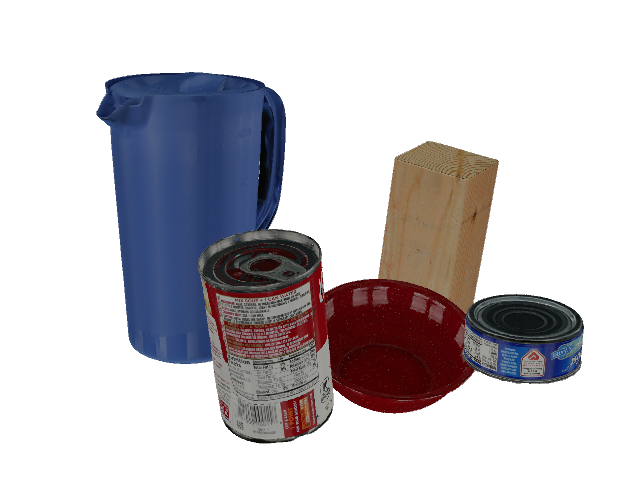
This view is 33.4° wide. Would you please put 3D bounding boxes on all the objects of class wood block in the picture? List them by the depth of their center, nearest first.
[{"bbox_3d":[0.127,0.006,1.196,0.090,0.206,0.090,19,26,26],"label":"wood block"}]

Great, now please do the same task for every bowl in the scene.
[{"bbox_3d":[0.062,0.105,0.976,0.162,0.055,0.162,4,37,-3],"label":"bowl"}]

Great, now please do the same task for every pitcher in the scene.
[{"bbox_3d":[-0.107,-0.024,0.932,0.149,0.243,0.145,1,17,0],"label":"pitcher"}]

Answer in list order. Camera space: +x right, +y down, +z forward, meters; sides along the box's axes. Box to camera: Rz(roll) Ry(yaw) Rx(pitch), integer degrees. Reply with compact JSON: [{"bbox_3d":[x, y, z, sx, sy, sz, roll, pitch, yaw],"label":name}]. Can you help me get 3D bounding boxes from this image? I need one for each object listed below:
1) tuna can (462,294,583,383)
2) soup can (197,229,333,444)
[{"bbox_3d":[0.147,0.070,0.775,0.086,0.034,0.086,0,20,0],"label":"tuna can"},{"bbox_3d":[-0.029,0.054,0.599,0.068,0.102,0.068,-4,26,2],"label":"soup can"}]
